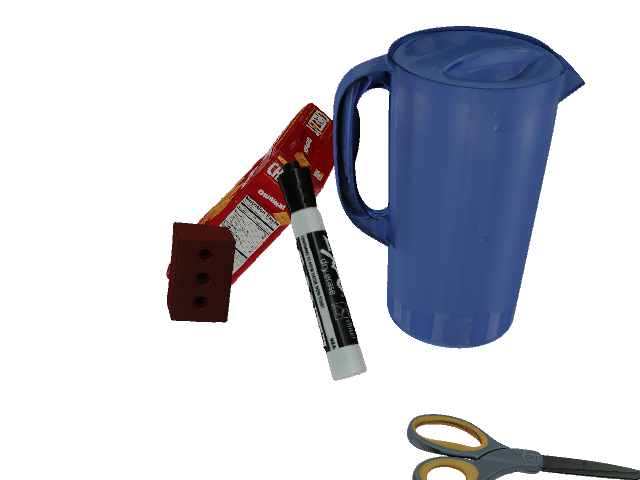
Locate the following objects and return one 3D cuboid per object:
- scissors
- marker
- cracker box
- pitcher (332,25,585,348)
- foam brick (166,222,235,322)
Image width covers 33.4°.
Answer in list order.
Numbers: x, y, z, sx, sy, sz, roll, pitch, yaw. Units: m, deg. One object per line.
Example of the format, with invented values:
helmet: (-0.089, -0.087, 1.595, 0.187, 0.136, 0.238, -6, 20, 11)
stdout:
scissors: (0.165, 0.198, 0.899, 0.202, 0.016, 0.096, 16, 41, 15)
marker: (0.000, 0.015, 0.576, 0.020, 0.121, 0.020, -15, -10, -3)
cracker box: (-0.071, -0.041, 1.214, 0.072, 0.214, 0.164, 40, 27, -8)
pitcher: (0.102, -0.039, 0.849, 0.149, 0.243, 0.144, 24, 36, 33)
foam brick: (-0.108, 0.028, 0.961, 0.053, 0.078, 0.051, 3, 15, -13)
